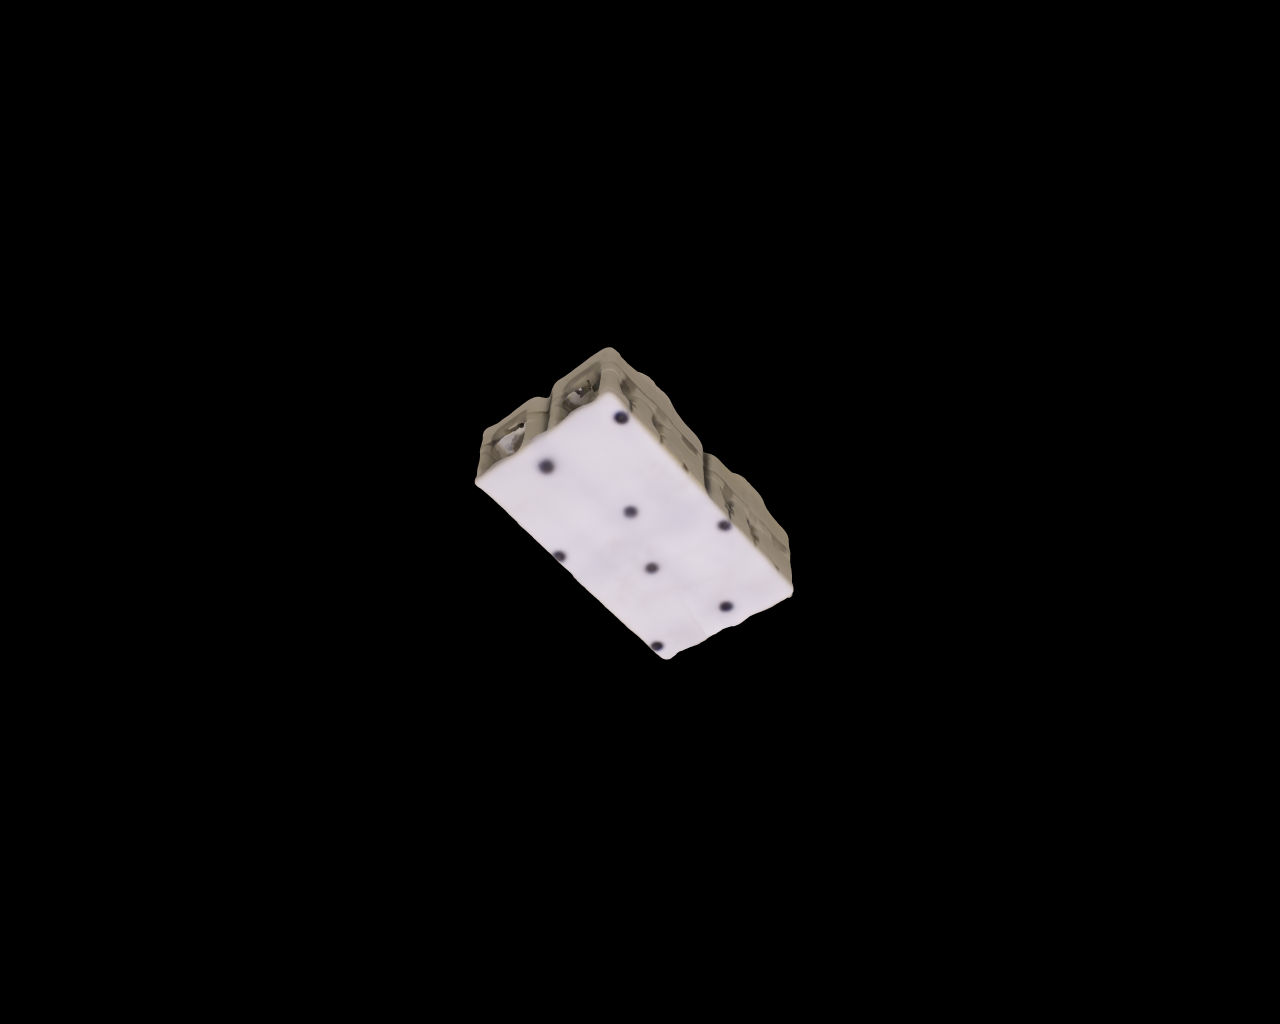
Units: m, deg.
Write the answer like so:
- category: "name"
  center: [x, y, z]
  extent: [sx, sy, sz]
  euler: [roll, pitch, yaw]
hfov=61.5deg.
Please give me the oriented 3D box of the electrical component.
- category: "electrical component"
  center: [0.001, -0.003, 0.650]
  extent: [0.105, 0.186, 0.060]
  euler: [-32, 32, 22]
